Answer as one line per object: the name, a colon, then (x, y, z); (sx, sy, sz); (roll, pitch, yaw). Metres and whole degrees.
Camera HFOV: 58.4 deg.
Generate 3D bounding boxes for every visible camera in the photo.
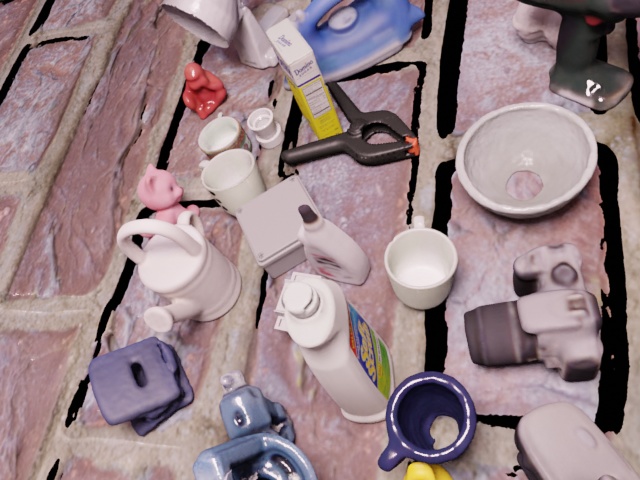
camera: (0.228, 0.081, 0.633); (0.136, 0.101, 0.143); (-10, 59, 15)

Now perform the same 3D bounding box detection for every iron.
iron: (0.031, -0.354, 0.930); (0.258, 0.142, 0.118); (-29, 56, 3)

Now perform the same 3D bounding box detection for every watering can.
watering can: (-0.188, 0.036, 0.760); (0.101, 0.194, 0.172); (-25, 56, 6)

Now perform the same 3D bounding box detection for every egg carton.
egg carton: (0.361, -0.353, 0.848); (0.107, 0.070, 0.150); (27, 74, 31)

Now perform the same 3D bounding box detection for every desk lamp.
desk lamp: (-0.142, -0.395, 0.976); (0.117, 0.214, 0.203); (27, 74, 31)

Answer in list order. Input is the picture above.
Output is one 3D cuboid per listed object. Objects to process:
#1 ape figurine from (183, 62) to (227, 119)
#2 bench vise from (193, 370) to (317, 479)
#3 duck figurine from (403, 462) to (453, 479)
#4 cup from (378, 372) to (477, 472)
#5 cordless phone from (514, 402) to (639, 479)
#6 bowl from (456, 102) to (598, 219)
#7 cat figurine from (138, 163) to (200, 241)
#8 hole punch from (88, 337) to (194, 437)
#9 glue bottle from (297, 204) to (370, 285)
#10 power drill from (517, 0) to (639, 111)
ape figurine: (-0.209, -0.271, 1.005); (0.077, 0.092, 0.076); (-7, 60, 18)
bench vise: (-0.087, 0.233, 0.594); (0.121, 0.220, 0.206); (-42, 56, -5)
duck figurine: (0.106, 0.275, 0.577); (0.077, 0.086, 0.104); (-9, 59, 16)
cup: (0.114, 0.206, 0.608); (0.118, 0.095, 0.091); (-44, 56, -7)
cordless phone: (0.238, 0.205, 0.507); (0.094, 0.185, 0.147); (-35, 56, -1)
bowl: (0.262, -0.090, 0.733); (0.167, 0.075, 0.167); (-9, 59, 16)
cat figurine: (-0.245, -0.051, 0.877); (0.067, 0.118, 0.128); (-1, 62, 21)
hole punch: (-0.236, 0.185, 0.756); (0.101, 0.091, 0.108); (-36, 56, -1)
glue bottle: (0.007, 0.003, 0.718); (0.078, 0.173, 0.037); (9, 66, 25)
power drill: (0.350, -0.265, 0.718); (0.228, 0.209, 0.076); (36, 79, 33)
